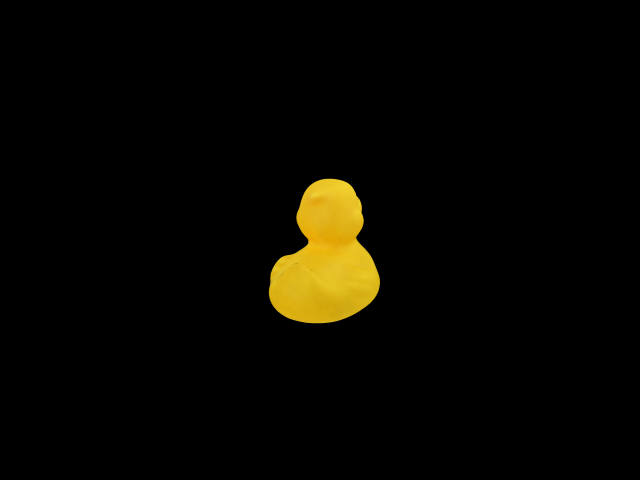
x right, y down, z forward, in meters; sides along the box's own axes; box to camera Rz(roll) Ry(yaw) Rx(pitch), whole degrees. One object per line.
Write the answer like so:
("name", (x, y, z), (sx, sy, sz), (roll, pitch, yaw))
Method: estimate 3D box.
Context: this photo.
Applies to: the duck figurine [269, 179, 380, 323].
("duck figurine", (0.004, 0.001, 0.400), (0.077, 0.086, 0.105), (9, 24, 22))
